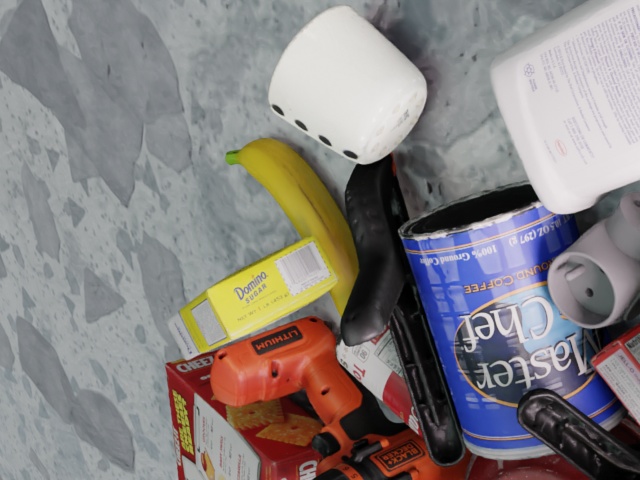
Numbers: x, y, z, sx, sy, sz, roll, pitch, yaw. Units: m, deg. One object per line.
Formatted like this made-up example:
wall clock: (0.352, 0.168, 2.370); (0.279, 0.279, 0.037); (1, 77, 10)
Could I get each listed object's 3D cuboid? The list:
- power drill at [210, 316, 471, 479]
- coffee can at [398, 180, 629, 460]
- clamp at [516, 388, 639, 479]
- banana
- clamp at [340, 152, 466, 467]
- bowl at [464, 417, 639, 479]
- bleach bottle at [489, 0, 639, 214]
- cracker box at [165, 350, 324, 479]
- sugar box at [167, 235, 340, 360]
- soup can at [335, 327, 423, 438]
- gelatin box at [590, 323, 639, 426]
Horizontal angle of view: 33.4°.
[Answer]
power drill: (-0.005, 0.143, 0.788); (0.188, 0.184, 0.057); (44, 139, 40)
coffee can: (0.116, 0.045, 0.636); (0.103, 0.102, 0.140); (-7, 104, 52)
clamp: (0.179, 0.145, 0.559); (0.039, 0.171, 0.120); (-44, 42, 23)
banana: (-0.005, -0.009, 0.811); (0.198, 0.037, 0.070); (55, 159, 14)
clamp: (0.042, 0.020, 0.669); (0.164, 0.036, 0.210); (53, -156, -52)
bowl: (0.148, 0.182, 0.670); (0.162, 0.055, 0.162); (3, 94, 37)
bleach bottle: (0.197, -0.093, 0.497); (0.251, 0.067, 0.102); (-22, 94, 51)
cracker box: (-0.057, 0.208, 0.926); (0.214, 0.072, 0.164); (28, 126, 56)
sugar box: (-0.057, 0.048, 0.819); (0.048, 0.093, 0.176); (63, 159, 0)
soup can: (0.068, 0.090, 0.748); (0.102, 0.068, 0.068); (40, 136, 29)
gelatin box: (0.200, 0.081, 0.579); (0.089, 0.073, 0.030); (53, 142, 15)
